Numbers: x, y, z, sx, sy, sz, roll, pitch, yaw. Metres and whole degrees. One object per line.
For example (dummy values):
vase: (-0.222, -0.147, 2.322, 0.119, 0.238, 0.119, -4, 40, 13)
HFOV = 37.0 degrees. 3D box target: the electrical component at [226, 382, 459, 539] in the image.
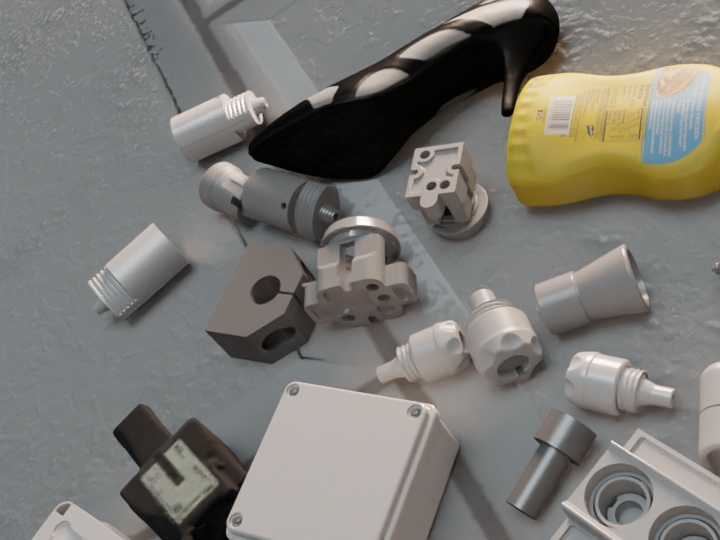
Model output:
electrical component: (-0.010, 0.132, 0.657, 0.109, 0.056, 0.108, 6, 59, 32)

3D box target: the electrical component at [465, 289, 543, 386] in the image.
electrical component: (0.087, 0.039, 0.684, 0.043, 0.043, 0.062, -28, 45, 8)

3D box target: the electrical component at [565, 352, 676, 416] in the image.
electrical component: (0.153, 0.069, 0.630, 0.061, 0.035, 0.035, 10, 61, 31)

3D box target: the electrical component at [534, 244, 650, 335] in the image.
electrical component: (0.143, 0.016, 0.674, 0.065, 0.044, 0.044, -21, 48, 20)

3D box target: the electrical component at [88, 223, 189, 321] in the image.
electrical component: (-0.181, 0.005, 0.860, 0.081, 0.043, 0.043, -43, 47, -6)

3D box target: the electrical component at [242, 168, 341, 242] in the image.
electrical component: (-0.048, -0.050, 0.828, 0.081, 0.043, 0.043, 19, 67, 38)

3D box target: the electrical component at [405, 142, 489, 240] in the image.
electrical component: (0.063, -0.054, 0.761, 0.048, 0.055, 0.066, -5, 53, 26)

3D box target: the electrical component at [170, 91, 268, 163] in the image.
electrical component: (-0.117, -0.128, 0.928, 0.081, 0.043, 0.043, -23, 48, 12)

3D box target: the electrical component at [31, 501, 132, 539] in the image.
electrical component: (-0.186, 0.218, 0.689, 0.078, 0.057, 0.113, 21, 68, 39)

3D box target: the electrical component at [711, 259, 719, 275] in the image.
electrical component: (0.250, -0.008, 0.617, 0.096, 0.061, 0.061, -3, 55, 27)

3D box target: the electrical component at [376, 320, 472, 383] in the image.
electrical component: (0.040, 0.058, 0.702, 0.061, 0.035, 0.035, -23, 48, 15)

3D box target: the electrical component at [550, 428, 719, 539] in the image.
electrical component: (0.169, 0.146, 0.541, 0.078, 0.063, 0.121, -48, 48, -11)

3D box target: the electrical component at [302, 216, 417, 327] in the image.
electrical component: (0.000, 0.000, 0.754, 0.078, 0.058, 0.057, -14, 53, 20)

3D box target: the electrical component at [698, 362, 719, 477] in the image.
electrical component: (0.230, 0.077, 0.567, 0.095, 0.053, 0.059, -5, 54, 26)

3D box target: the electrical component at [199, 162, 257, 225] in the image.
electrical component: (-0.101, -0.061, 0.871, 0.046, 0.040, 0.040, 31, 74, 35)
